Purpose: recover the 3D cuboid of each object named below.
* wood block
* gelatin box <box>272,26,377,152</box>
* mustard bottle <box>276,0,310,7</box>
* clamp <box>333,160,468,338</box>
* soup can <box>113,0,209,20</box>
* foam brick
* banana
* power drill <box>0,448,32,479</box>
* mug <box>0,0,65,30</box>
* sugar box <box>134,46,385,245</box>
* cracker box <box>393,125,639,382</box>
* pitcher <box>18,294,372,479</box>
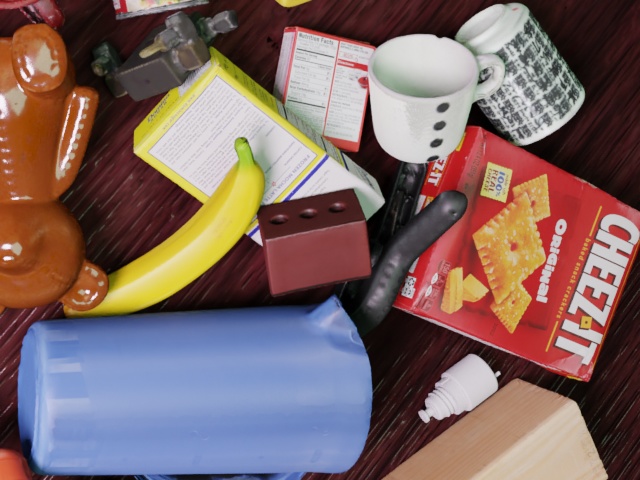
[{"bbox_3d":[0.136,0.222,0.934,0.205,0.091,0.090,-33,110,-18],"label":"wood block"},{"bbox_3d":[0.001,-0.120,0.852,0.073,0.030,0.089,8,94,-25],"label":"gelatin box"},{"bbox_3d":[0.040,-0.255,0.830,0.191,0.058,0.096,-25,133,-22],"label":"mustard bottle"},{"bbox_3d":[0.057,0.014,0.851,0.039,0.120,0.171,25,94,-15],"label":"clamp"},{"bbox_3d":[-0.122,-0.213,0.757,0.068,0.069,0.102,-16,104,-24],"label":"soup can"},{"bbox_3d":[-0.005,0.001,0.796,0.078,0.053,0.051,-12,123,-4],"label":"foam brick"},{"bbox_3d":[-0.103,0.001,0.785,0.198,0.037,0.069,-43,131,16],"label":"banana"},{"bbox_3d":[-0.181,0.253,0.713,0.057,0.184,0.188,-18,144,-17],"label":"power drill"},{"bbox_3d":[-0.211,-0.188,0.708,0.093,0.082,0.117,-44,113,-14],"label":"mug"},{"bbox_3d":[-0.045,-0.056,0.814,0.176,0.048,0.093,37,109,-28],"label":"sugar box"},{"bbox_3d":[0.171,0.014,0.932,0.213,0.072,0.164,23,87,-28],"label":"cracker box"},{"bbox_3d":[-0.095,0.121,0.793,0.242,0.145,0.149,1,79,-23],"label":"pitcher"}]
